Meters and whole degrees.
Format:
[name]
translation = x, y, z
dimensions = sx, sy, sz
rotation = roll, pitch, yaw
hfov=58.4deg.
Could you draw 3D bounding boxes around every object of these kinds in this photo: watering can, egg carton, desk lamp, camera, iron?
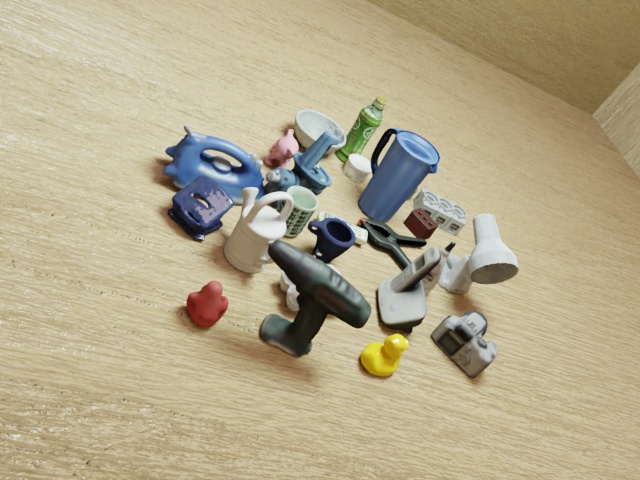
[watering can]
translation = -0.126, -0.034, 1.192
dimensions = 0.172, 0.194, 0.101
rotation = 45, 38, 15
[egg carton]
translation = -0.011, 0.105, 1.228
dimensions = 0.151, 0.069, 0.107
rotation = 3, 46, -35
[desk lamp]
translation = 0.397, 0.048, 1.481
dimensions = 0.118, 0.213, 0.203
rotation = 13, 41, -25
[camera]
translation = 0.361, 0.225, 1.350
dimensions = 0.143, 0.100, 0.137
rotation = 46, 38, 16
[iron]
translation = -0.221, -0.172, 1.320
dimensions = 0.259, 0.141, 0.118
rotation = 15, 40, -24

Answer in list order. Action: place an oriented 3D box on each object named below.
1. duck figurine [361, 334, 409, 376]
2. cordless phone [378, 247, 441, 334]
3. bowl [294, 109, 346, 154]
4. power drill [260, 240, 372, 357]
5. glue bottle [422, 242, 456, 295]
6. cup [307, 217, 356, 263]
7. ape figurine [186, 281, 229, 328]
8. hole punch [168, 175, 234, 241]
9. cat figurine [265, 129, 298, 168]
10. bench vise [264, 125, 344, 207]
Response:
[duck figurine]
translation = 0.141, 0.231, 1.188
dimensions = 0.105, 0.086, 0.077
rotation = -5, 51, -41
[cordless phone]
translation = 0.213, 0.109, 1.296
dimensions = 0.094, 0.185, 0.147
rotation = 19, 39, -19
[bowl]
translation = -0.011, -0.305, 1.685
dimensions = 0.168, 0.074, 0.167
rotation = 21, 38, -17
[power drill]
translation = -0.030, 0.121, 1.079
dimensions = 0.230, 0.208, 0.075
rotation = 27, 37, -9
[glue bottle]
translation = 0.279, 0.063, 1.409
dimensions = 0.078, 0.173, 0.037
rotation = 23, 38, -14
[cup]
translation = 0.012, 0.005, 1.337
dimensions = 0.118, 0.095, 0.091
rotation = 21, 38, -17
[ape figurine]
translation = -0.203, 0.111, 1.056
dimensions = 0.078, 0.092, 0.076
rotation = 24, 37, -13
[hole punch]
translation = -0.253, -0.070, 1.223
dimensions = 0.108, 0.091, 0.101
rotation = 41, 37, 10
[cat figurine]
translation = -0.091, -0.249, 1.524
dimensions = 0.067, 0.117, 0.128
rotation = 26, 37, -11
[bench vise]
translation = -0.028, -0.175, 1.403
dimensions = 0.121, 0.219, 0.208
rotation = 40, 37, 8
